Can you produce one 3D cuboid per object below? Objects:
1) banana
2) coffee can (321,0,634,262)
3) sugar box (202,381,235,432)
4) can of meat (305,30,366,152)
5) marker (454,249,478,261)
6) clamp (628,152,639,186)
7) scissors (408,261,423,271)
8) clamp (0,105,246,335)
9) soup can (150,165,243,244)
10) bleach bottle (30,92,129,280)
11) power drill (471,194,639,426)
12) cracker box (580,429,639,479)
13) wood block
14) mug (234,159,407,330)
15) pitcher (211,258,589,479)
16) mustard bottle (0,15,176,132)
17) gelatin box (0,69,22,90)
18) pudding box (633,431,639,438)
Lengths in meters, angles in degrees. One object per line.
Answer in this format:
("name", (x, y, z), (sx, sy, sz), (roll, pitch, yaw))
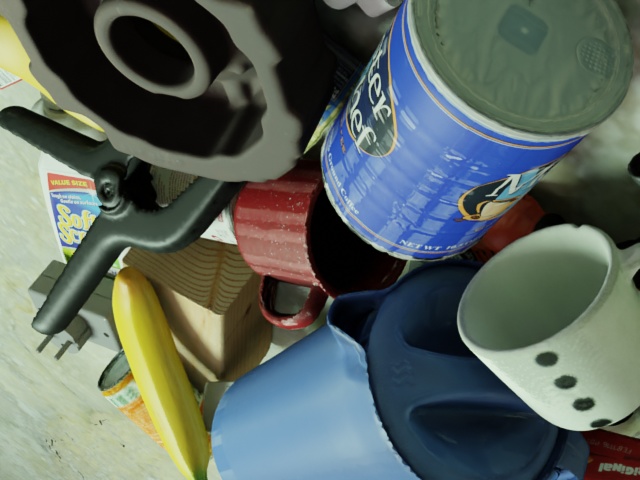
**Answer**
("banana", (-0.116, 0.101, 0.797), (0.070, 0.037, 0.198), (19, 131, 58))
("coffee can", (0.068, -0.062, 0.510), (0.103, 0.102, 0.140), (35, 152, 0))
("sugar box", (0.003, 0.142, 0.861), (0.175, 0.048, 0.094), (16, 164, -37))
("can of meat", (-0.030, -0.092, 0.618), (0.084, 0.057, 0.102), (38, 151, -9))
("marker", (0.092, 0.007, 0.676), (0.121, 0.020, 0.020), (48, 149, -22))
("clamp", (0.220, -0.031, 0.461), (0.171, 0.039, 0.120), (32, 152, 6))
("scissors", (0.052, 0.043, 0.773), (0.096, 0.016, 0.201), (13, 145, 27))
("clamp", (-0.136, -0.041, 0.712), (0.210, 0.036, 0.164), (-22, 82, 30))
("soup can", (-0.078, -0.035, 0.741), (0.102, 0.068, 0.068), (11, 143, 37))
("bleach bottle", (-0.183, -0.039, 0.856), (0.103, 0.068, 0.251), (22, 147, 22))
("power drill", (0.189, 0.048, 0.594), (0.188, 0.057, 0.184), (-2, 134, 48))
("cracker box", (0.246, 0.213, 0.688), (0.164, 0.072, 0.213), (7, 143, 39))
("wood block", (-0.094, 0.056, 0.872), (0.090, 0.090, 0.206), (28, 150, 11))
("mug", (-0.004, 0.001, 0.675), (0.093, 0.117, 0.082), (28, 166, -40))
("pitcher", (0.035, 0.113, 0.657), (0.243, 0.144, 0.149), (-32, 76, 56))
("mustard bottle", (-0.181, -0.139, 0.664), (0.192, 0.096, 0.058), (30, 130, 10))
("gelatin box", (-0.229, -0.151, 0.766), (0.089, 0.030, 0.073), (-6, 133, 51))
("pudding box", (0.253, 0.159, 0.712), (0.090, 0.039, 0.114), (30, 152, 8))
